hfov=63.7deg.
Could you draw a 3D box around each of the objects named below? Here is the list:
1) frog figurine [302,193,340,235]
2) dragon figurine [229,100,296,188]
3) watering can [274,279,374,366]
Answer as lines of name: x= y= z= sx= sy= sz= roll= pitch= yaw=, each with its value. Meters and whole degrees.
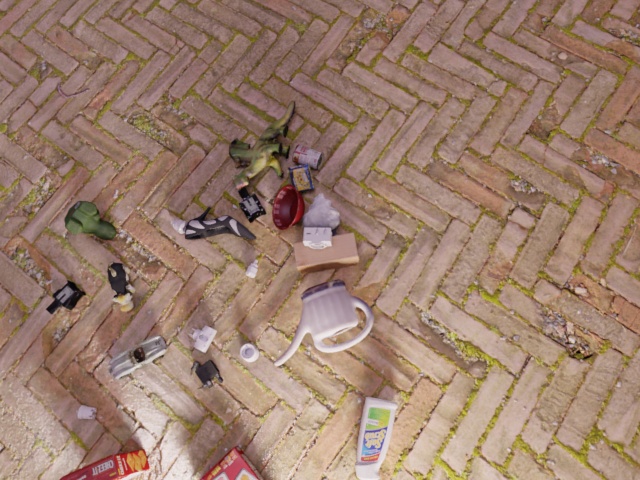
frog figurine: x=0.005 y=-0.090 z=1.780 sx=0.136 sy=0.122 sz=0.161 roll=-9 pitch=75 yaw=36
dragon figurine: x=-0.232 y=-0.357 z=1.927 sx=0.243 sy=0.119 sz=0.419 roll=2 pitch=60 yaw=15
watering can: x=-0.005 y=0.257 z=1.649 sx=0.348 sy=0.102 sz=0.228 roll=-19 pitch=67 yaw=-2
